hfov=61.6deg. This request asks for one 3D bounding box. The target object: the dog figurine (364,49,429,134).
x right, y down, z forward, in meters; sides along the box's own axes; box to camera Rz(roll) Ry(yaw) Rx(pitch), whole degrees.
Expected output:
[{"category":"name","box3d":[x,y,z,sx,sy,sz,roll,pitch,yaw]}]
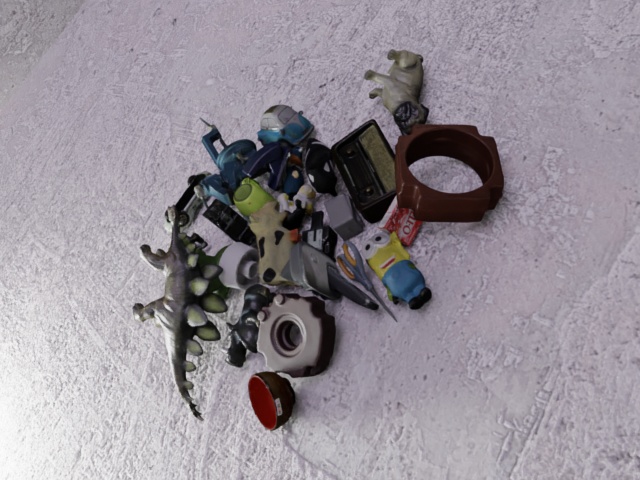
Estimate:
[{"category":"dog figurine","box3d":[0.220,-0.351,1.282,0.172,0.121,0.191,-42,63,6]}]

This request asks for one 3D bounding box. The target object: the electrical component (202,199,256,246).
[{"category":"electrical component","box3d":[-0.223,-0.043,1.326,0.058,0.114,0.134,-50,29,-8]}]

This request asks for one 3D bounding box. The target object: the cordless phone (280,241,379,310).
[{"category":"cordless phone","box3d":[0.024,0.086,1.082,0.184,0.146,0.088,30,87,43]}]

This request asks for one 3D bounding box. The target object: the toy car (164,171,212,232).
[{"category":"toy car","box3d":[-0.364,-0.107,1.501,0.074,0.056,0.201,18,71,44]}]

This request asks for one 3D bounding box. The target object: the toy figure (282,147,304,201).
[{"category":"toy figure","box3d":[-0.066,-0.173,1.354,0.064,0.057,0.154,-31,49,40]}]

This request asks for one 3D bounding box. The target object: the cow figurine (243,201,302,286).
[{"category":"cow figurine","box3d":[-0.107,0.007,1.209,0.127,0.085,0.195,-2,77,3]}]

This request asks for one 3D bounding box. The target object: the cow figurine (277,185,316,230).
[{"category":"cow figurine","box3d":[-0.071,-0.057,1.282,0.167,0.068,0.098,-37,55,11]}]

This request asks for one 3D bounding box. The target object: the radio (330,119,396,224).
[{"category":"radio","box3d":[0.117,-0.156,1.225,0.131,0.073,0.230,-30,51,12]}]

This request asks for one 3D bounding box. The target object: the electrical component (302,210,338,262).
[{"category":"electrical component","box3d":[-0.003,-0.004,1.220,0.075,0.047,0.119,-15,55,22]}]

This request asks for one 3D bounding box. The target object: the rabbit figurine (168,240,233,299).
[{"category":"rabbit figurine","box3d":[-0.266,0.066,1.296,0.170,0.121,0.159,-16,58,8]}]

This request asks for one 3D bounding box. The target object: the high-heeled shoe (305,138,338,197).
[{"category":"high-heeled shoe","box3d":[-0.014,-0.193,1.281,0.086,0.145,0.249,-32,52,9]}]

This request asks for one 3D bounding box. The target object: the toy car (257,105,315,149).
[{"category":"toy car","box3d":[-0.102,-0.306,1.420,0.162,0.102,0.109,12,48,38]}]

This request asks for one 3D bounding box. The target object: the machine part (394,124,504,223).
[{"category":"machine part","box3d":[0.252,-0.133,1.076,0.202,0.087,0.201,0,55,3]}]

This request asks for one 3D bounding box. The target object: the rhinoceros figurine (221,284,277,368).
[{"category":"rhinoceros figurine","box3d":[-0.156,0.184,1.181,0.112,0.073,0.190,1,62,30]}]

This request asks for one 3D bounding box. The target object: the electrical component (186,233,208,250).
[{"category":"electrical component","box3d":[-0.347,0.023,1.419,0.102,0.045,0.078,-43,68,3]}]

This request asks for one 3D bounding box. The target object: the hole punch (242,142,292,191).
[{"category":"hole punch","box3d":[-0.132,-0.193,1.337,0.115,0.092,0.142,-68,17,5]}]

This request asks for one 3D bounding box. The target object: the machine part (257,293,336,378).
[{"category":"machine part","box3d":[-0.051,0.192,1.088,0.180,0.056,0.179,-3,84,32]}]

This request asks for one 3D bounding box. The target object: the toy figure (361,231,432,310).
[{"category":"toy figure","box3d":[0.148,0.063,1.068,0.082,0.089,0.180,-28,57,-17]}]

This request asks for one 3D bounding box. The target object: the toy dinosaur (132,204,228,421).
[{"category":"toy dinosaur","box3d":[-0.311,0.155,1.196,0.199,0.105,0.471,-2,88,25]}]

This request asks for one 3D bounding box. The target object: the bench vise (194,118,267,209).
[{"category":"bench vise","box3d":[-0.259,-0.211,1.445,0.224,0.128,0.241,-34,67,-1]}]
